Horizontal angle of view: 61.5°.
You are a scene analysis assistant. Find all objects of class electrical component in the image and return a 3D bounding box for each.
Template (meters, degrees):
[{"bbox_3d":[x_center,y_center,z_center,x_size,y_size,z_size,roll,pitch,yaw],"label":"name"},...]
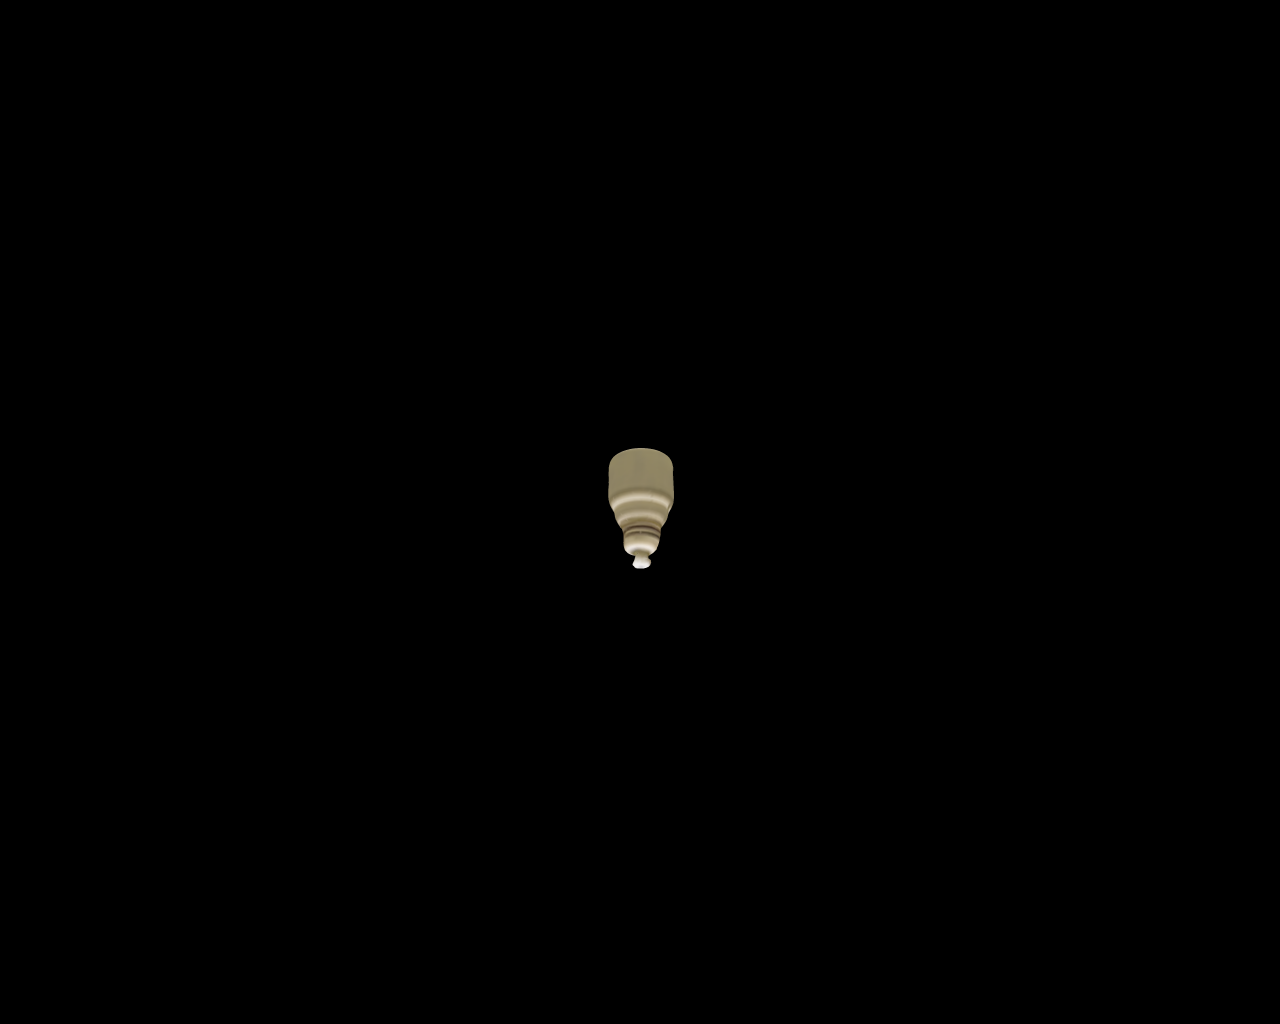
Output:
[{"bbox_3d":[0.001,-0.003,0.650,0.040,0.078,0.040,0,-26,0],"label":"electrical component"}]
